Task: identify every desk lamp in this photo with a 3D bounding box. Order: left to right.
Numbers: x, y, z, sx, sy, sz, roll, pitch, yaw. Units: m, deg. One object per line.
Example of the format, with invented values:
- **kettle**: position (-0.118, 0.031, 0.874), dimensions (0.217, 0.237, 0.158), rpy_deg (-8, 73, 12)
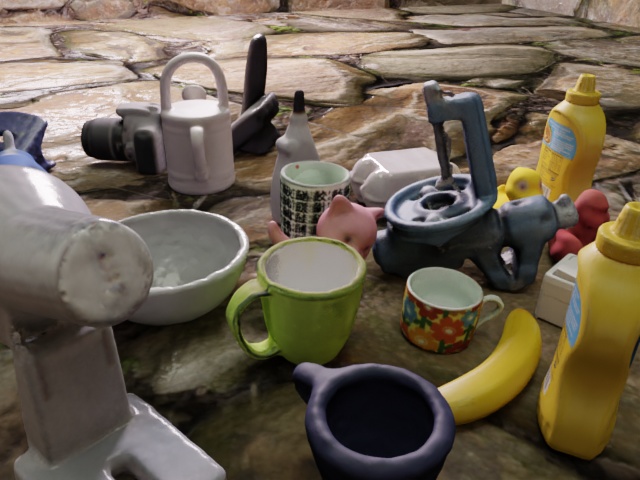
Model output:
- **desk lamp**: position (-0.164, 0.066, 0.378), dimensions (0.202, 0.214, 0.118), rpy_deg (22, 35, 34)

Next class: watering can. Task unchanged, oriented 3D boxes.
- **watering can**: position (-0.183, -0.176, 0.836), dimensions (0.101, 0.194, 0.172), rpy_deg (-17, 34, -30)

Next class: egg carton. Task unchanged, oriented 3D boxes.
- **egg carton**: position (0.121, -0.081, 0.805), dimensions (0.150, 0.069, 0.107), rpy_deg (-8, 30, -17)

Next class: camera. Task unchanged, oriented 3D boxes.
- **camera**: position (-0.306, -0.178, 0.933), dimensions (0.136, 0.101, 0.143), rpy_deg (2, 29, 2)

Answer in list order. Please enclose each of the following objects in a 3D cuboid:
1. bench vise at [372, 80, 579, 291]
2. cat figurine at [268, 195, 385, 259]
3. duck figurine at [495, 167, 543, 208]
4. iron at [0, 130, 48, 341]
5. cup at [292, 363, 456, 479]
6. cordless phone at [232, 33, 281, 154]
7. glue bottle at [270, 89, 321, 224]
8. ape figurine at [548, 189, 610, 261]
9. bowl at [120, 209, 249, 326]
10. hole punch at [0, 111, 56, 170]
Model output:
- **bench vise**: position (0.164, -0.060, 0.612), dimensions (0.207, 0.220, 0.121), rpy_deg (-6, 30, -12)
- **cat figurine**: position (0.006, 0.002, 0.599), dimensions (0.128, 0.118, 0.067), rpy_deg (0, 29, -3)
- **duck figurine**: position (0.259, -0.054, 0.743), dimensions (0.077, 0.086, 0.104), rpy_deg (-5, 29, -11)
- **iron**: position (-0.305, -0.012, 0.588), dimensions (0.119, 0.141, 0.257), rpy_deg (-13, 32, -23)
- **cup**: position (0.026, 0.139, 0.376), dimensions (0.117, 0.095, 0.092), rpy_deg (24, 36, 35)
- **cordless phone**: position (-0.123, -0.252, 0.987), dimensions (0.094, 0.185, 0.147), rpy_deg (4, 29, 6)
- **glue bottle**: position (-0.028, -0.107, 0.739), dimensions (0.078, 0.173, 0.037), rpy_deg (-22, 36, -36)
- **ape figurine**: position (0.308, -0.014, 0.667), dimensions (0.078, 0.092, 0.076), rpy_deg (-6, 30, -13)
- **bowl**: position (-0.153, 0.036, 0.577), dimensions (0.167, 0.075, 0.167), rpy_deg (1, 29, 0)
- **hole punch**: position (-0.469, -0.138, 0.864), dimensions (0.108, 0.091, 0.101), rpy_deg (5, 29, 7)
